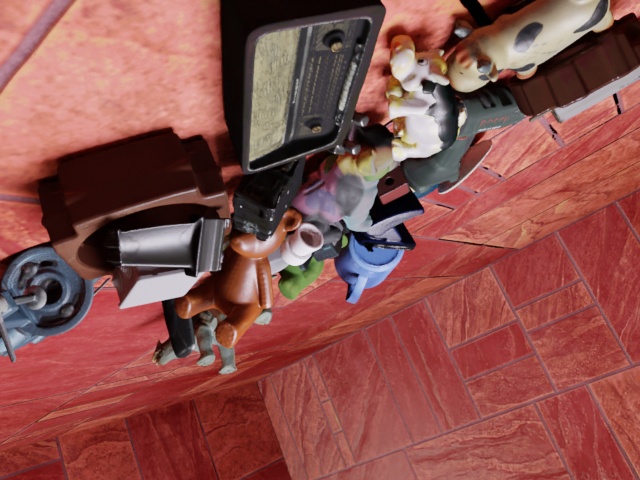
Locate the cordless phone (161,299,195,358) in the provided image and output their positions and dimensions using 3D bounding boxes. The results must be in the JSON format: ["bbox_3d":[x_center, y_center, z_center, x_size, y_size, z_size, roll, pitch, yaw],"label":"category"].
[{"bbox_3d":[-0.216,0.081,0.843,0.146,0.184,0.088,-35,155,34],"label":"cordless phone"}]

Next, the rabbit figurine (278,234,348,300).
[{"bbox_3d":[-0.029,0.012,1.008,0.159,0.121,0.170,-22,149,-18],"label":"rabbit figurine"}]

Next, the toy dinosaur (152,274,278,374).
[{"bbox_3d":[-0.205,0.145,1.136,0.131,0.192,0.404,13,128,-42],"label":"toy dinosaur"}]

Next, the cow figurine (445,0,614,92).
[{"bbox_3d":[0.236,-0.239,0.630,0.195,0.085,0.127,-28,169,25],"label":"cow figurine"}]

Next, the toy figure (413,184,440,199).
[{"bbox_3d":[0.148,-0.092,1.016,0.154,0.058,0.064,-22,158,15],"label":"toy figure"}]

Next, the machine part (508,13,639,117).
[{"bbox_3d":[0.340,-0.232,0.721,0.179,0.056,0.179,-31,-167,8],"label":"machine part"}]

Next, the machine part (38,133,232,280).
[{"bbox_3d":[-0.216,-0.036,0.656,0.201,0.087,0.201,-18,162,-13],"label":"machine part"}]

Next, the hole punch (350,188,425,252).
[{"bbox_3d":[0.110,-0.046,0.930,0.116,0.142,0.092,1,128,-17],"label":"hole punch"}]

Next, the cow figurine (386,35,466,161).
[{"bbox_3d":[0.128,-0.169,0.645,0.098,0.068,0.167,-1,148,10],"label":"cow figurine"}]

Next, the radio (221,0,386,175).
[{"bbox_3d":[-0.025,-0.162,0.533,0.131,0.073,0.229,-18,163,-16],"label":"radio"}]

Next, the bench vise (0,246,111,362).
[{"bbox_3d":[-0.394,0.089,0.707,0.224,0.129,0.240,-29,-178,-6],"label":"bench vise"}]

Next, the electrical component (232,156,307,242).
[{"bbox_3d":[-0.058,-0.077,0.680,0.134,0.058,0.115,-64,180,-21],"label":"electrical component"}]

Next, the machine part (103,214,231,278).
[{"bbox_3d":[-0.167,0.007,0.597,0.139,0.039,0.084,1,115,-38],"label":"machine part"}]

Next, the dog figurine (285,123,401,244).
[{"bbox_3d":[0.023,-0.088,0.783,0.192,0.108,0.219,-17,158,-12],"label":"dog figurine"}]

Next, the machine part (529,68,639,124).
[{"bbox_3d":[0.439,-0.259,0.843,0.243,0.079,0.079,-29,162,21],"label":"machine part"}]

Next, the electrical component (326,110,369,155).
[{"bbox_3d":[0.020,-0.143,0.673,0.021,0.094,0.063,-3,116,-43],"label":"electrical component"}]

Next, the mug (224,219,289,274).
[{"bbox_3d":[-0.114,0.008,0.883,0.110,0.107,0.080,-23,164,2],"label":"mug"}]

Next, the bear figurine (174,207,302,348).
[{"bbox_3d":[-0.111,0.032,0.761,0.132,0.120,0.195,-33,149,-54],"label":"bear figurine"}]

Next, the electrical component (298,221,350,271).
[{"bbox_3d":[-0.002,-0.003,0.908,0.048,0.074,0.119,-20,-156,35],"label":"electrical component"}]

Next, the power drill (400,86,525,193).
[{"bbox_3d":[0.196,-0.160,0.849,0.232,0.086,0.207,-20,156,-20],"label":"power drill"}]
